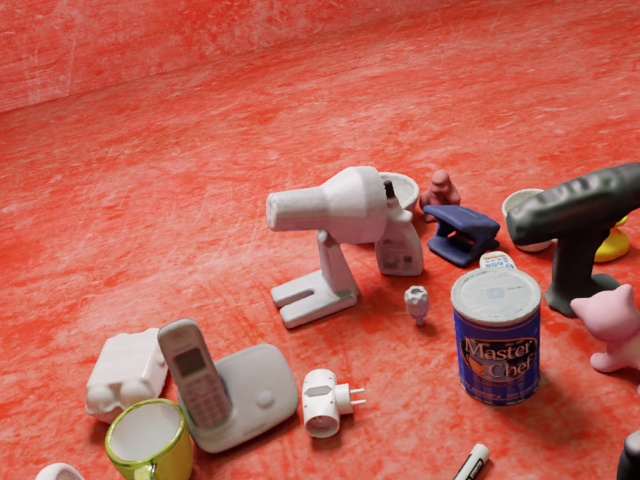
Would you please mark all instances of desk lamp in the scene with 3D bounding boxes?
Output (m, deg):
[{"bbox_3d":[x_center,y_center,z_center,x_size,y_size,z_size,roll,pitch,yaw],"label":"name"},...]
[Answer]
[{"bbox_3d":[0.008,0.003,0.892,0.203,0.214,0.117,-21,33,-11],"label":"desk lamp"}]

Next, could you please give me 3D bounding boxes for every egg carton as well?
[{"bbox_3d":[-0.272,0.195,0.833,0.107,0.069,0.150,-10,33,5],"label":"egg carton"}]

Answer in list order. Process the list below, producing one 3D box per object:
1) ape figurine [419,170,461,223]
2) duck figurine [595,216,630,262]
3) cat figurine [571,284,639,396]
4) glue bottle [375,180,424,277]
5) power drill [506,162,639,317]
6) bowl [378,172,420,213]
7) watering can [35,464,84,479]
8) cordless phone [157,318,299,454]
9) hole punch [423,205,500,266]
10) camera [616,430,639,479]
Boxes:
[{"bbox_3d":[0.224,-0.087,1.065,0.077,0.092,0.076,15,42,37],"label":"ape figurine"},{"bbox_3d":[0.428,-0.018,0.893,0.104,0.086,0.077,-6,33,12],"label":"duck figurine"},{"bbox_3d":[0.370,0.111,0.686,0.067,0.118,0.127,-30,36,-24],"label":"cat figurine"},{"bbox_3d":[0.121,-0.019,0.923,0.078,0.173,0.037,3,36,24],"label":"glue bottle"},{"bbox_3d":[0.371,-0.002,0.775,0.229,0.209,0.075,-11,33,4],"label":"power drill"},{"bbox_3d":[0.106,-0.058,1.080,0.167,0.075,0.167,-9,33,6],"label":"bowl"},{"bbox_3d":[-0.214,0.288,0.552,0.173,0.194,0.100,-30,36,-24],"label":"watering can"},{"bbox_3d":[-0.115,0.163,0.717,0.148,0.185,0.094,-24,34,-16],"label":"cordless phone"},{"bbox_3d":[0.238,-0.026,0.968,0.101,0.091,0.108,-28,35,-21],"label":"hole punch"},{"bbox_3d":[0.300,0.242,0.525,0.136,0.101,0.143,-7,33,10],"label":"camera"}]
